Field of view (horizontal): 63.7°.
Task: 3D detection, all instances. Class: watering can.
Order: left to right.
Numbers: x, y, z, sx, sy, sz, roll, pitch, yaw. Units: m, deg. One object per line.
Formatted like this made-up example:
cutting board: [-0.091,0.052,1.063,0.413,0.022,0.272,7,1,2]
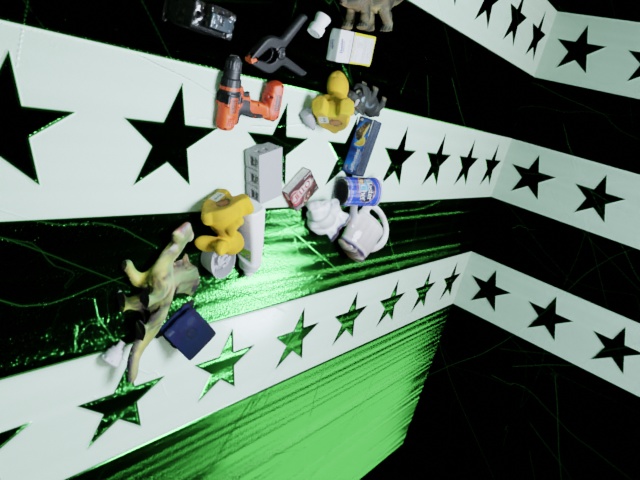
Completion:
watering can: [0.145,-0.053,1.932,0.227,0.105,0.342,-55,132,-14]

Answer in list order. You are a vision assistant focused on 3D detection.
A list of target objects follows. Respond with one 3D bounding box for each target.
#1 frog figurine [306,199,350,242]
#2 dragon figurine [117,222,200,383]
frog figurine: [0.005,-0.086,1.708,0.158,0.126,0.135,31,123,-34]
dragon figurine: [-0.388,0.144,1.313,0.245,0.123,0.404,-22,130,-56]
